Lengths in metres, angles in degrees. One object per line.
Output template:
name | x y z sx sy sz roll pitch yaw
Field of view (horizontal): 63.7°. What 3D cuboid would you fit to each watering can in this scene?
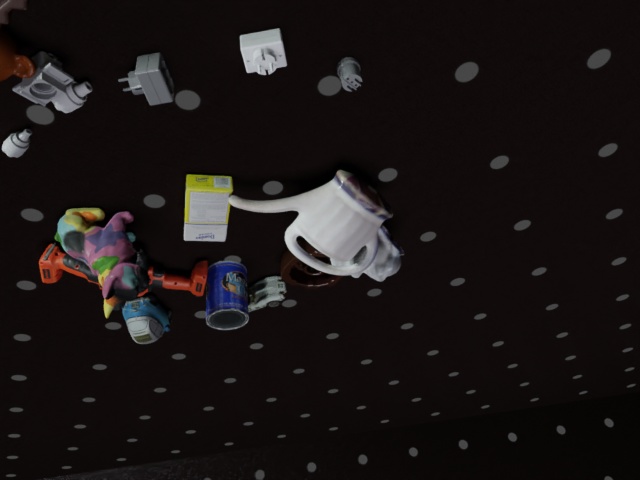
watering can | 0.003 -0.054 1.075 0.344 0.222 0.106 34 16 -25

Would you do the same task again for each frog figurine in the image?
frog figurine | 0.110 0.042 1.226 0.159 0.138 0.122 -36 -12 3
